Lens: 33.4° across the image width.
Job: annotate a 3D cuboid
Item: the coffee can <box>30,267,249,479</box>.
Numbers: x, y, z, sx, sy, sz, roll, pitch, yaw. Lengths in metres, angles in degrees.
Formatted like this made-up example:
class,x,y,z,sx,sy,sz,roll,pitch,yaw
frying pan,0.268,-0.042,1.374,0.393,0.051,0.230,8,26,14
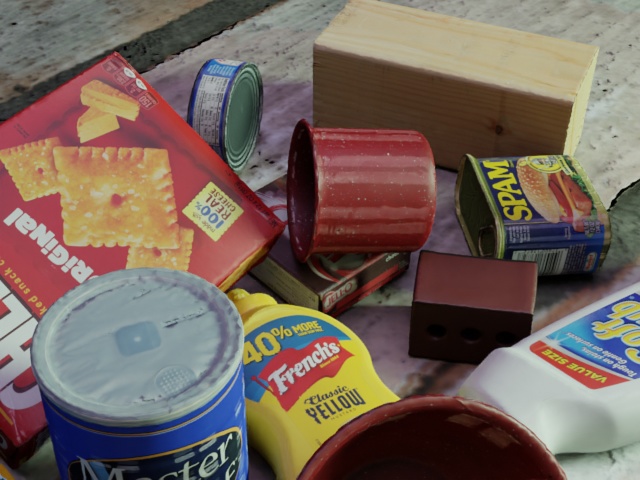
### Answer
class,x,y,z,sx,sy,sz,roll,pitch,yaw
coffee can,-0.089,0.099,0.559,0.103,0.140,0.103,0,40,0

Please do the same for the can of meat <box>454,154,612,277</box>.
class,x,y,z,sx,sy,sz,roll,pitch,yaw
can of meat,0.151,-0.018,0.766,0.084,0.057,0.102,-3,41,-8

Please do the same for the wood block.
class,x,y,z,sx,sy,sz,roll,pitch,yaw
wood block,0.105,-0.119,0.857,0.206,0.091,0.090,16,43,17

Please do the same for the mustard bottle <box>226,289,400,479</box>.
class,x,y,z,sx,sy,sz,roll,pitch,yaw
mustard bottle,-0.008,0.092,0.633,0.096,0.058,0.192,-21,44,-22

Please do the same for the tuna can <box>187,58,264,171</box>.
class,x,y,z,sx,sy,sz,roll,pitch,yaw
tuna can,-0.074,-0.098,0.835,0.034,0.086,0.086,10,41,13

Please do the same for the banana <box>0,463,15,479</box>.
class,x,y,z,sx,sy,sz,roll,pitch,yaw
banana,-0.118,0.175,0.531,0.198,0.069,0.037,20,1,34

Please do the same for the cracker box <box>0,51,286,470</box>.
class,x,y,z,sx,sy,sz,roll,pitch,yaw
cracker box,-0.153,0.005,0.653,0.164,0.072,0.213,47,62,6

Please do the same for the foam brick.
class,x,y,z,sx,sy,sz,roll,pitch,yaw
foam brick,0.099,0.045,0.693,0.078,0.053,0.051,5,40,7

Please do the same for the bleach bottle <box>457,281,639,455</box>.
class,x,y,z,sx,sy,sz,roll,pitch,yaw
bleach bottle,0.185,0.082,0.644,0.250,0.068,0.103,-21,45,-20

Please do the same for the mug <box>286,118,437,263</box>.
class,x,y,z,sx,sy,sz,roll,pitch,yaw
mug,0.024,-0.033,0.709,0.081,0.093,0.117,0,7,-13

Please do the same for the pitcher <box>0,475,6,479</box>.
class,x,y,z,sx,sy,sz,roll,pitch,yaw
pitcher,-0.242,0.147,0.482,0.243,0.149,0.144,3,36,36

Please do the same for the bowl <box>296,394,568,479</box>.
class,x,y,z,sx,sy,sz,roll,pitch,yaw
bowl,0.046,0.155,0.522,0.162,0.162,0.055,-15,1,-17

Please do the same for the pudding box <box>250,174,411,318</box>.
class,x,y,z,sx,sy,sz,roll,pitch,yaw
pudding box,-0.005,0.001,0.754,0.089,0.039,0.114,-31,50,-32
